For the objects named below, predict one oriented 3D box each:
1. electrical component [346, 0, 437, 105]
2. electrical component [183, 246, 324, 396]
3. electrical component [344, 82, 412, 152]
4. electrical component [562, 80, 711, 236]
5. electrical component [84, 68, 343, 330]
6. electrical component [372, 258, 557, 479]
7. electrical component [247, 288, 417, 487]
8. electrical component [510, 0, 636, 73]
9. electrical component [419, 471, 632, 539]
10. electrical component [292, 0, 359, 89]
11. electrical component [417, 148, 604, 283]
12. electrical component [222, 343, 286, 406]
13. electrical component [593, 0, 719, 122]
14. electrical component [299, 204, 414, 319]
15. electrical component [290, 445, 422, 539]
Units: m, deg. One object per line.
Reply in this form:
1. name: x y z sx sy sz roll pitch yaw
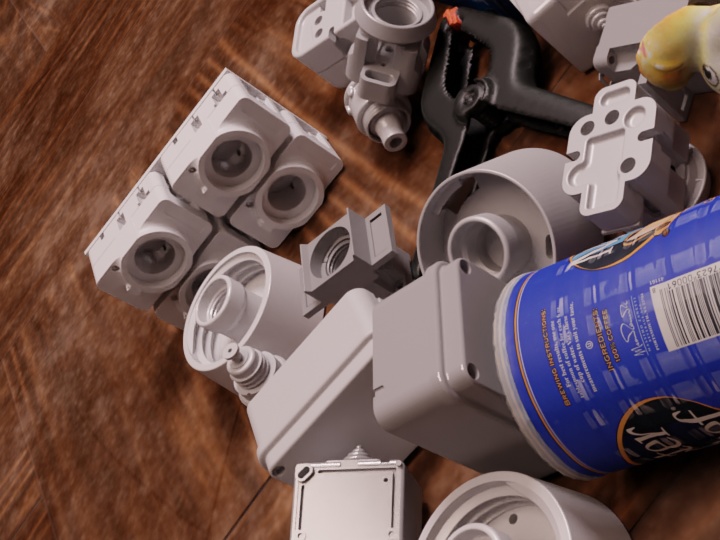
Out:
1. electrical component: 0.023 -0.164 0.756 0.057 0.058 0.078 101 -173 -50
2. electrical component: -0.084 0.034 0.782 0.108 0.060 0.108 -31 44 35
3. electrical component: 0.018 -0.112 0.782 0.048 0.048 0.062 -41 46 24
4. electrical component: 0.147 -0.051 0.566 0.058 0.057 0.078 -14 55 45
5. electrical component: -0.113 -0.046 0.836 0.186 0.105 0.060 -50 36 13
6. electrical component: 0.066 0.053 0.540 0.057 0.113 0.078 -33 42 36
7. electrical component: -0.003 0.078 0.636 0.113 0.078 0.057 -49 34 14
8. electrical component: 0.130 -0.170 0.670 0.061 0.062 0.096 -41 39 24
9. electrical component: 0.070 0.148 0.509 0.108 0.060 0.108 -30 44 34
10. electrical component: 0.001 -0.187 0.843 0.095 0.059 0.053 -25 47 39
11. electrical component: 0.083 -0.016 0.605 0.099 0.064 0.099 10 107 38
12. electrical component: -0.065 0.074 0.719 0.040 0.078 0.040 -21 45 22
13. electrical component: 0.170 -0.127 0.607 0.064 0.042 0.081 -1 64 51
14. electrical component: 0.000 0.000 0.702 0.081 0.064 0.042 -36 42 29
15. electrical component: 0.000 0.145 0.586 0.062 0.061 0.096 -5 61 14
